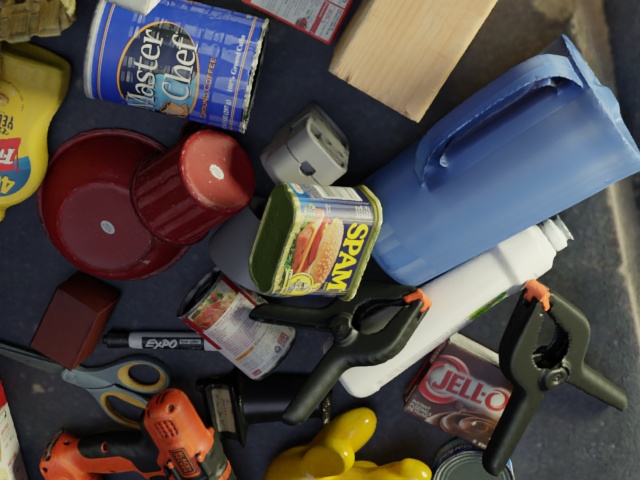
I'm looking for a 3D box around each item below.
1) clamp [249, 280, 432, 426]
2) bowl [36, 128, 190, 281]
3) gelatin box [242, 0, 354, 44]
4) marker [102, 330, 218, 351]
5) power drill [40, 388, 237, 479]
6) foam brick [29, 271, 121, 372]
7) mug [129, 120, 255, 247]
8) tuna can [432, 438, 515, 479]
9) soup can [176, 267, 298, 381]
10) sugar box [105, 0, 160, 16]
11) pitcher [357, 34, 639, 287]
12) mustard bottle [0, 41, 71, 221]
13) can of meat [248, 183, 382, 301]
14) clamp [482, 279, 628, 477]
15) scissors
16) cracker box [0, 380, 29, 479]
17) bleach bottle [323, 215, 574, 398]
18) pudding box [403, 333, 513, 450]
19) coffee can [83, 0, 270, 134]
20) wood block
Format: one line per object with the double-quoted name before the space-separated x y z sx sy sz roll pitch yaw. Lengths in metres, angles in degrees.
"clamp" 0.015 0.079 0.976 0.171 0.039 0.120 -32 69 6
"bowl" -0.198 -0.022 1.015 0.162 0.055 0.162 1 114 3
"gelatin box" -0.013 -0.223 0.926 0.089 0.030 0.073 25 112 -7
"marker" -0.162 0.102 1.088 0.121 0.020 0.020 1 114 4
"power drill" -0.183 0.248 1.122 0.188 0.057 0.184 -16 114 18
"foam brick" -0.244 0.080 1.060 0.051 0.053 0.078 32 112 4
"mug" -0.111 -0.060 0.966 0.093 0.117 0.082 19 151 -33
"tuna can" 0.160 0.249 1.122 0.086 0.033 0.086 2 114 3
"soup can" -0.080 0.081 1.046 0.102 0.068 0.069 42 110 -15
"sugar box" -0.155 -0.234 0.851 0.093 0.176 0.048 21 114 -5
"pitcher" 0.144 -0.064 0.929 0.243 0.145 0.149 -32 105 20
"mustard bottle" -0.299 -0.090 0.991 0.096 0.058 0.192 19 114 -3
"can of meat" -0.006 0.001 0.912 0.083 0.057 0.102 3 121 -30
"clamp" 0.208 0.130 1.013 0.164 0.036 0.210 -30 128 -8
"scissors" -0.241 0.129 1.107 0.201 0.016 0.096 35 110 -11
"cracker box" -0.364 0.242 1.086 0.072 0.164 0.214 -7 114 5
"bleach bottle" 0.126 0.057 1.014 0.251 0.102 0.068 -34 80 10
"pudding box" 0.153 0.154 1.077 0.113 0.039 0.090 27 112 -9
"coffee can" -0.122 -0.157 0.923 0.140 0.102 0.103 13 114 -2
"wood block" 0.099 -0.215 0.889 0.090 0.090 0.206 29 113 -8
